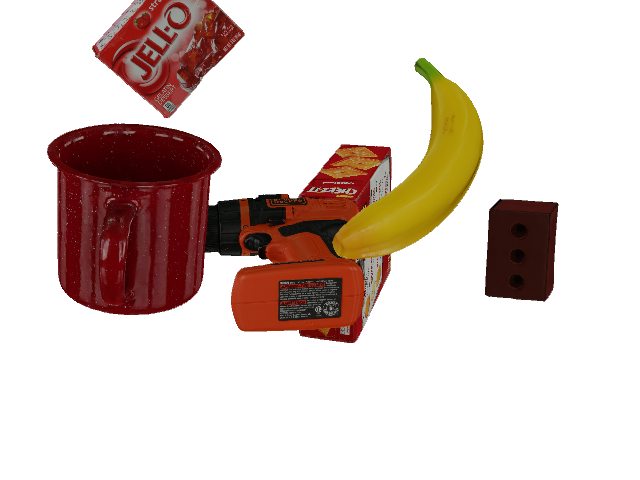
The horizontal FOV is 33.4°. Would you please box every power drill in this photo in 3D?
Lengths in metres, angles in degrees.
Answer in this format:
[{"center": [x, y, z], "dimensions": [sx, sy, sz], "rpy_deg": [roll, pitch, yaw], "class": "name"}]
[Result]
[{"center": [-0.045, 0.011, 0.903], "dimensions": [0.184, 0.057, 0.188], "rpy_deg": [-4, 24, -7], "class": "power drill"}]

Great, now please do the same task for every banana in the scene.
[{"center": [0.070, -0.048, 0.726], "dimensions": [0.070, 0.197, 0.037], "rpy_deg": [17, -41, 10], "class": "banana"}]

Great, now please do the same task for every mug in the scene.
[{"center": [-0.103, -0.006, 0.582], "dimensions": [0.093, 0.081, 0.117], "rpy_deg": [4, 25, -5], "class": "mug"}]

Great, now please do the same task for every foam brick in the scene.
[{"center": [0.171, 0.008, 0.905], "dimensions": [0.053, 0.078, 0.051], "rpy_deg": [5, 15, 19], "class": "foam brick"}]

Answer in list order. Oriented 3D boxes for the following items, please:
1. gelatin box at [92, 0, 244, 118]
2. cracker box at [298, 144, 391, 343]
[{"center": [-0.113, -0.148, 0.795], "dimensions": [0.073, 0.089, 0.030], "rpy_deg": [41, 4, -29], "class": "gelatin box"}, {"center": [0.030, -0.004, 1.206], "dimensions": [0.072, 0.164, 0.213], "rpy_deg": [4, 20, 13], "class": "cracker box"}]
